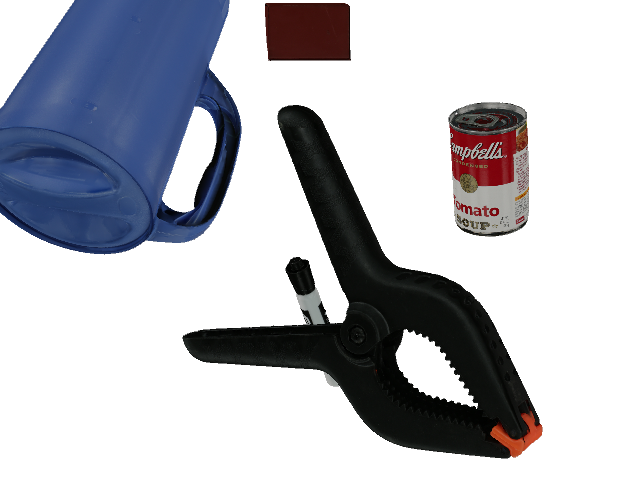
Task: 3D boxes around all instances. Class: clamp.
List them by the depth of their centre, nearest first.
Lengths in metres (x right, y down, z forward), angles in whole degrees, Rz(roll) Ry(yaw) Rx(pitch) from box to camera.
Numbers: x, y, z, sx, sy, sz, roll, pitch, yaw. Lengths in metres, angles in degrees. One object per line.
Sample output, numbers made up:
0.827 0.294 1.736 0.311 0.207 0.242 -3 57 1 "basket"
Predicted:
0.027 0.035 0.560 0.210 0.165 0.036 29 24 25 "clamp"

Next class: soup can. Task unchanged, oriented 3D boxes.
0.150 -0.063 0.947 0.068 0.102 0.068 -6 28 3 "soup can"

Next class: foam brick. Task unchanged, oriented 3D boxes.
-0.012 -0.195 0.997 0.078 0.051 0.053 -1 15 -4 "foam brick"

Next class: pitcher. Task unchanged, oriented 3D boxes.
-0.142 -0.114 0.806 0.145 0.242 0.149 -3 -41 26 "pitcher"

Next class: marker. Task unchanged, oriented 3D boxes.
-0.002 0.063 0.831 0.020 0.121 0.020 -14 32 8 "marker"
